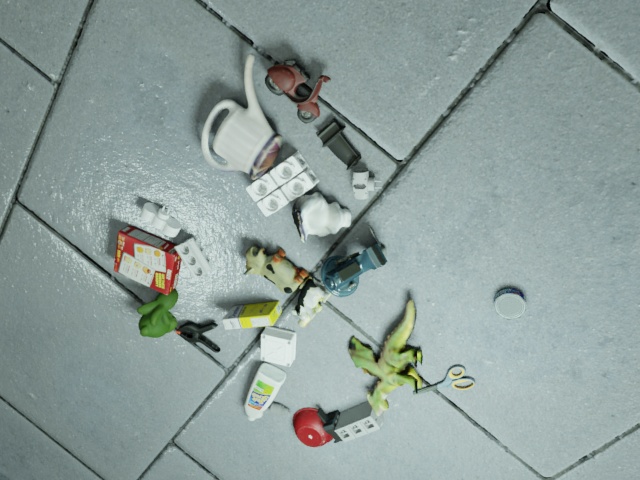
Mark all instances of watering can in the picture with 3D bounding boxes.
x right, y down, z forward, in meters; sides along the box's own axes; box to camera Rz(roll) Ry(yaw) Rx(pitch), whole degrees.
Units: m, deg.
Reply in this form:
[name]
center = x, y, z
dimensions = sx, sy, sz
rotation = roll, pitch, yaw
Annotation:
[watering can]
center = -0.200, -0.316, 1.428
dimensions = 0.224, 0.106, 0.342
rotation = 36, 118, 0

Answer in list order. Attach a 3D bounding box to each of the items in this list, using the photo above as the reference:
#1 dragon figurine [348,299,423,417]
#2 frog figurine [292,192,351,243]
[dragon figurine]
center = 0.195, 0.360, 1.589
dimensions = 0.242, 0.123, 0.406
rotation = 1, 105, 26
[frog figurine]
center = 0.004, -0.074, 1.479
dimensions = 0.160, 0.124, 0.135
rotation = -18, 112, -14
